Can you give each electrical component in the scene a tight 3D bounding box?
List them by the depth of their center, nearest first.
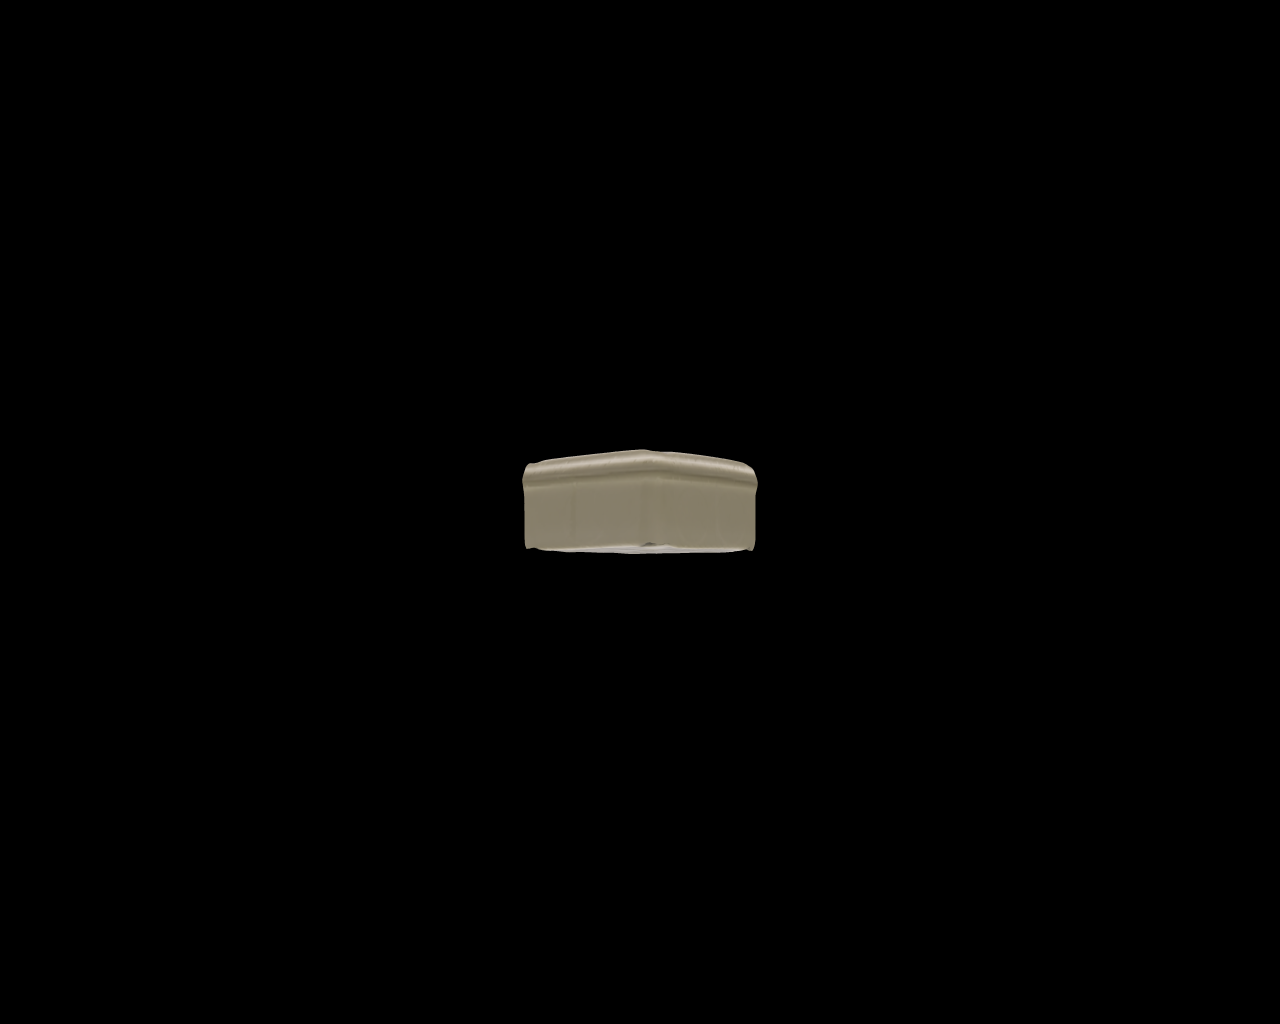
[{"bbox_3d":[0.001,-0.003,0.650,0.108,0.056,0.109,-3,-5,37],"label":"electrical component"}]
